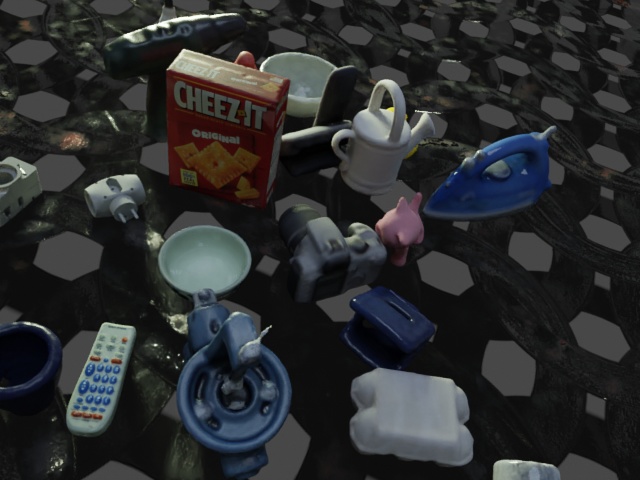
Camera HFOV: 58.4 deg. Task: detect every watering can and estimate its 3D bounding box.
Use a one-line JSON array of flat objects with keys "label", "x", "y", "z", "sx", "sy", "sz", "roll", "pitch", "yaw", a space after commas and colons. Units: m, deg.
[{"label": "watering can", "x": 0.107, "y": -0.180, "z": 0.962, "sx": 0.173, "sy": 0.194, "sz": 0.100, "roll": -27, "pitch": 59, "yaw": -32}]

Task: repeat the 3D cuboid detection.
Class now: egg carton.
[{"label": "egg carton", "x": 0.108, "y": 0.214, "z": 0.689, "sx": 0.150, "sy": 0.069, "sz": 0.107, "roll": 9, "pitch": 47, "yaw": -5}]

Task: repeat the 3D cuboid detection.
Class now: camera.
[{"label": "camera", "x": 0.008, "y": 0.003, "z": 0.835, "sx": 0.143, "sy": 0.101, "sz": 0.136, "roll": -14, "pitch": 53, "yaw": -24}]

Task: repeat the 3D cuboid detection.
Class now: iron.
[{"label": "iron", "x": 0.299, "y": -0.120, "z": 0.990, "sx": 0.259, "sy": 0.141, "sz": 0.118, "roll": -18, "pitch": 54, "yaw": -27}]

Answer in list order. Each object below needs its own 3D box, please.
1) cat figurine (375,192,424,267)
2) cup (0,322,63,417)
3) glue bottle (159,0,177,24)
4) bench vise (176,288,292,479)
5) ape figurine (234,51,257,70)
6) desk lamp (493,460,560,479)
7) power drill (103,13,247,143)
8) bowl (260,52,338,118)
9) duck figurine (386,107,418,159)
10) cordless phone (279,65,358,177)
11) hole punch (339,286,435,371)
[{"label": "cat figurine", "x": 0.126, "y": -0.023, "z": 0.876, "sx": 0.067, "sy": 0.118, "sz": 0.128, "roll": 28, "pitch": 48, "yaw": 13}, {"label": "cup", "x": -0.335, "y": 0.144, "z": 0.629, "sx": 0.117, "sy": 0.095, "sz": 0.092, "roll": 36, "pitch": 50, "yaw": 19}, {"label": "glue bottle", "x": -0.279, "y": -0.378, "z": 1.064, "sx": 0.037, "sy": 0.173, "sz": 0.078, "roll": -11, "pitch": 52, "yaw": -22}, {"label": "bench vise", "x": -0.110, "y": 0.128, "z": 0.611, "sx": 0.122, "sy": 0.220, "sz": 0.207, "roll": -27, "pitch": 59, "yaw": -32}, {"label": "ape figurine", "x": -0.145, "y": -0.315, "z": 1.095, "sx": 0.078, "sy": 0.092, "sz": 0.076, "roll": -22, "pitch": 57, "yaw": -29}, {"label": "desk lamp", "x": 0.164, "y": 0.304, "z": 0.521, "sx": 0.118, "sy": 0.213, "sz": 0.203, "roll": 10, "pitch": 47, "yaw": -4}, {"label": "power drill", "x": -0.236, "y": -0.271, "z": 0.953, "sx": 0.230, "sy": 0.208, "sz": 0.075, "roll": -16, "pitch": 54, "yaw": -26}, {"label": "bowl", "x": -0.037, "y": -0.287, "z": 1.107, "sx": 0.167, "sy": 0.075, "sz": 0.167, "roll": 7, "pitch": 47, "yaw": -7}, {"label": "duck figurine", "x": 0.137, "y": -0.204, "z": 1.065, "sx": 0.104, "sy": 0.086, "sz": 0.077, "roll": 15, "pitch": 47, "yaw": 1}, {"label": "cordless phone", "x": -0.009, "y": -0.210, "z": 0.967, "sx": 0.148, "sy": 0.185, "sz": 0.094, "roll": -23, "pitch": 57, "yaw": -30}, {"label": "hole punch", "x": 0.093, "y": 0.110, "z": 0.765, "sx": 0.108, "sy": 0.091, "sz": 0.101, "roll": 38, "pitch": 51, "yaw": 20}]
